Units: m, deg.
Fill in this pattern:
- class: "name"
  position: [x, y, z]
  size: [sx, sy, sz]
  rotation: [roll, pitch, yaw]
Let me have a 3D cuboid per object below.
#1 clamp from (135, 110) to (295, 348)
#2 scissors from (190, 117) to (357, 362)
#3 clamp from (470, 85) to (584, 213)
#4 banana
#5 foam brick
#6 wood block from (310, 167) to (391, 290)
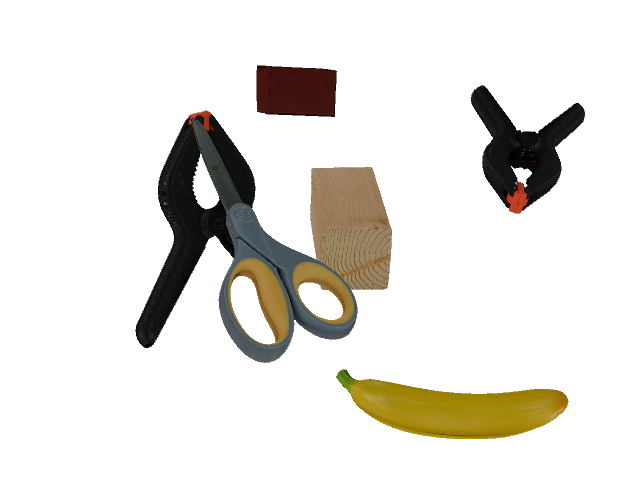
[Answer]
- class: "clamp"
  position: [-0.091, -0.011, 0.973]
  size: [0.164, 0.210, 0.036]
  rotation: [0, 1, -33]
- class: "scissors"
  position: [-0.032, -0.005, 0.693]
  size: [0.096, 0.202, 0.016]
  rotation: [6, -43, -18]
- class: "clamp"
  position: [0.199, -0.100, 1.097]
  size: [0.120, 0.039, 0.171]
  rotation: [13, 45, 15]
- class: "banana"
  position: [0.112, 0.135, 0.883]
  size: [0.198, 0.037, 0.069]
  rotation: [8, 35, -1]
- class: "foam brick"
  position: [-0.027, -0.162, 1.163]
  size: [0.078, 0.051, 0.053]
  rotation: [0, 11, -18]
- class: "wood block"
  position: [0.038, -0.020, 1.453]
  size: [0.090, 0.090, 0.206]
  rotation: [-1, 26, -5]
